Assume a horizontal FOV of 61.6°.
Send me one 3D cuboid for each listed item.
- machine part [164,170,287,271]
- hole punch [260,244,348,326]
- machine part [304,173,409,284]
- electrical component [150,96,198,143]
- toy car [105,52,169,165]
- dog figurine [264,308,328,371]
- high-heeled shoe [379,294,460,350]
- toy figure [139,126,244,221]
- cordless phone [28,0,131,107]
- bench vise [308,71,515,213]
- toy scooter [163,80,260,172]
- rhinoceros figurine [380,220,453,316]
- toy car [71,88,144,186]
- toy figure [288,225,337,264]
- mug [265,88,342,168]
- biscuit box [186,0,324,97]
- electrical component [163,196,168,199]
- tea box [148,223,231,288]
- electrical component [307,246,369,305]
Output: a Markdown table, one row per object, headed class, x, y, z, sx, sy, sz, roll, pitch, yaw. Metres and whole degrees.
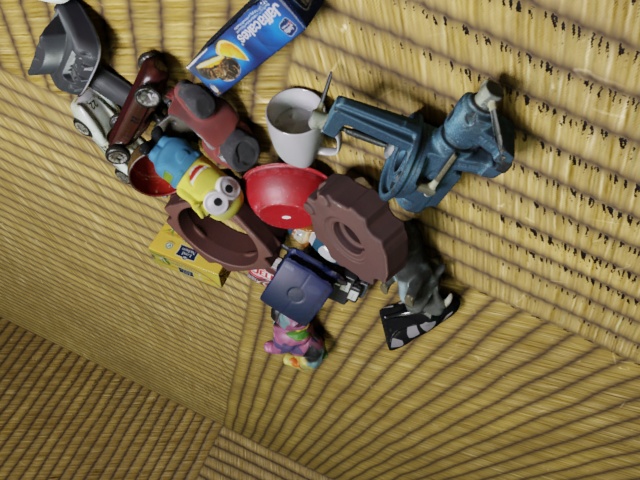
| class | x | y | z | sx | sy | sz | roll | pitch | yaw |
| --- | --- | --- | --- | --- | --- | --- | --- | --- | --- |
| machine part | -0.178 | -0.033 | 1.033 | 0.201 | 0.087 | 0.201 | -8 | 133 | 41 |
| hole punch | -0.038 | 0.086 | 0.997 | 0.142 | 0.092 | 0.115 | 33 | 143 | -3 |
| machine part | 0.054 | -0.013 | 0.808 | 0.179 | 0.056 | 0.179 | 39 | 155 | 22 |
| electrical component | -0.241 | -0.192 | 0.895 | 0.078 | 0.045 | 0.102 | -36 | 118 | 25 |
| toy car | -0.286 | -0.198 | 0.836 | 0.053 | 0.089 | 0.202 | 13 | 139 | -33 |
| dog figurine | -0.041 | 0.214 | 1.268 | 0.191 | 0.108 | 0.219 | 32 | 145 | -6 |
| high-heeled shoe | 0.199 | 0.161 | 1.084 | 0.145 | 0.086 | 0.248 | -13 | 160 | 3 |
| toy figure | -0.201 | -0.106 | 0.870 | 0.180 | 0.089 | 0.082 | 38 | 103 | -2 |
| cordless phone | -0.343 | -0.267 | 0.845 | 0.184 | 0.089 | 0.147 | 30 | 148 | -26 |
| bench vise | 0.107 | -0.125 | 0.663 | 0.241 | 0.129 | 0.223 | 19 | 156 | -8 |
| toy scooter | -0.176 | -0.183 | 0.826 | 0.135 | 0.075 | 0.183 | 31 | 168 | 37 |
| rhinoceros figurine | 0.159 | 0.055 | 0.907 | 0.073 | 0.112 | 0.190 | 11 | 136 | 51 |
| toy car | -0.365 | -0.179 | 0.967 | 0.056 | 0.073 | 0.201 | 4 | 141 | 33 |
| toy figure | -0.001 | -0.005 | 0.978 | 0.154 | 0.058 | 0.064 | 27 | 109 | 2 |
| mug | -0.020 | -0.150 | 0.771 | 0.110 | 0.081 | 0.107 | 16 | 157 | 7 |
| biscuit box | -0.087 | -0.256 | 0.675 | 0.059 | 0.063 | 0.203 | 42 | 145 | -25 |
| electrical component | -0.337 | -0.121 | 1.078 | 0.094 | 0.021 | 0.063 | 43 | 143 | -22 |
| tea box | -0.271 | 0.025 | 1.169 | 0.170 | 0.098 | 0.068 | 19 | 148 | 9 |
| electrical component | 0.032 | 0.068 | 1.053 | 0.134 | 0.058 | 0.114 | 24 | 149 | 4 |
